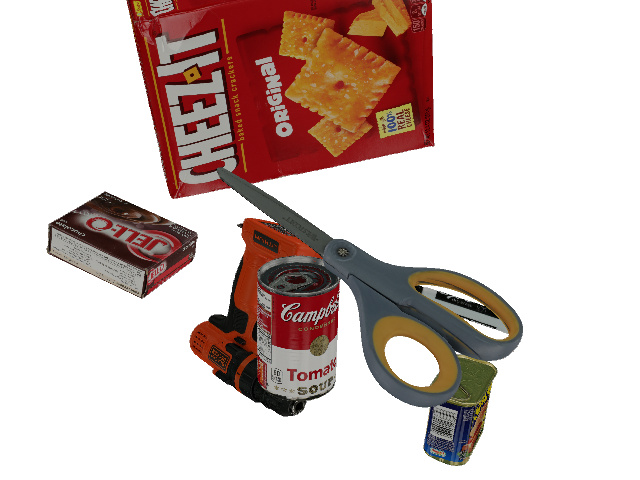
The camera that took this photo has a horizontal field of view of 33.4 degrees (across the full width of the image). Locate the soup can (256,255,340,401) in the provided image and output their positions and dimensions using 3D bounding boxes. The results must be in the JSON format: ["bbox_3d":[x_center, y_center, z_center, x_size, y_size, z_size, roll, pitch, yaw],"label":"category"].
[{"bbox_3d":[-0.019,0.073,0.883,0.068,0.102,0.068,1,25,-1],"label":"soup can"}]

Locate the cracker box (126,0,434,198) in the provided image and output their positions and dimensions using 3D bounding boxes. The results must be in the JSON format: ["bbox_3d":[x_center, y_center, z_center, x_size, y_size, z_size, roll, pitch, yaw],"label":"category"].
[{"bbox_3d":[-0.024,-0.129,0.795,0.213,0.164,0.072,-12,44,-7],"label":"cracker box"}]

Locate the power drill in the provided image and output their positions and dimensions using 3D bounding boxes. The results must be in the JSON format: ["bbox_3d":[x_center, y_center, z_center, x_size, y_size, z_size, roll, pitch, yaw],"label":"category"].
[{"bbox_3d":[-0.059,0.081,1.184,0.185,0.188,0.057,28,11,41],"label":"power drill"}]

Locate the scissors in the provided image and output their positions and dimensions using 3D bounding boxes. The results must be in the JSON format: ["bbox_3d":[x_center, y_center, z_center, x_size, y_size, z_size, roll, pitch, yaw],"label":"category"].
[{"bbox_3d":[0.010,0.026,0.585,0.202,0.096,0.016,23,-40,12],"label":"scissors"}]

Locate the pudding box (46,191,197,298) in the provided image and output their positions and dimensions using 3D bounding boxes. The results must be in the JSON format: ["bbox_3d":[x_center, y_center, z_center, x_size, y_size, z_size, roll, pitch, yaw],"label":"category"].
[{"bbox_3d":[-0.188,0.003,1.014,0.114,0.039,0.089,22,30,17],"label":"pudding box"}]

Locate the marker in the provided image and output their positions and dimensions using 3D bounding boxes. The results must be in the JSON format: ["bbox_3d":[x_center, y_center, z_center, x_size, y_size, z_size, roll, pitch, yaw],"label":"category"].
[{"bbox_3d":[0.127,0.062,1.020,0.121,0.020,0.020,18,1,4],"label":"marker"}]

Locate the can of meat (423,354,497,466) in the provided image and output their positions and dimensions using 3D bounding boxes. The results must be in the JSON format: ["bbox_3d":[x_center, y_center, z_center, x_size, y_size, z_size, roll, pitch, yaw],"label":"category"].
[{"bbox_3d":[0.154,0.188,1.186,0.057,0.084,0.102,15,25,19],"label":"can of meat"}]
